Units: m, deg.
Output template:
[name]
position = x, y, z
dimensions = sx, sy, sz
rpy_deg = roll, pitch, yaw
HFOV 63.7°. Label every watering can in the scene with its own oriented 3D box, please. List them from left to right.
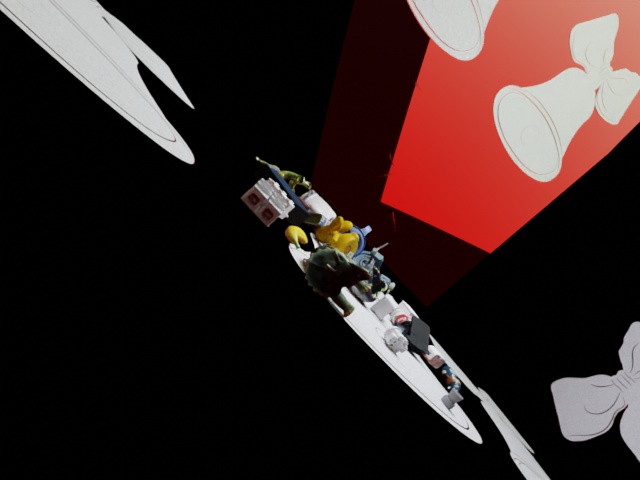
[watering can]
position = 0.007, -0.115, 2.286
dimensions = 0.225, 0.103, 0.347
rpy_deg = 48, 7, 7

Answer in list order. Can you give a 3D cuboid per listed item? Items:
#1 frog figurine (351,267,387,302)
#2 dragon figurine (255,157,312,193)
[frog figurine]
position = 0.137, 0.149, 1.785
dimensions = 0.159, 0.124, 0.136
rpy_deg = 2, -22, 45
[dragon figurine]
position = -0.184, -0.266, 2.106
dimensions = 0.245, 0.122, 0.405
rpy_deg = 32, -4, 30
